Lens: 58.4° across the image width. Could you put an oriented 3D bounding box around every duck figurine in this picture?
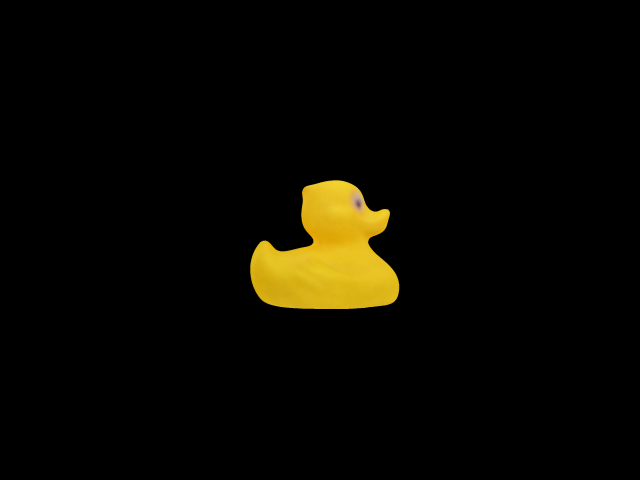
[{"bbox_3d":[0.004,0.001,0.400,0.104,0.086,0.077,0,4,-7],"label":"duck figurine"}]
